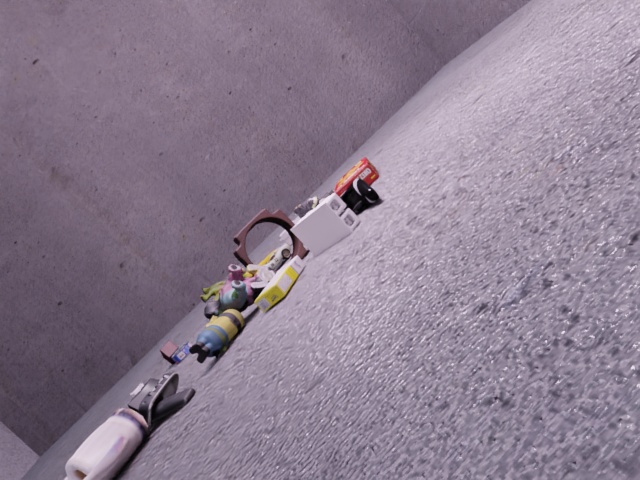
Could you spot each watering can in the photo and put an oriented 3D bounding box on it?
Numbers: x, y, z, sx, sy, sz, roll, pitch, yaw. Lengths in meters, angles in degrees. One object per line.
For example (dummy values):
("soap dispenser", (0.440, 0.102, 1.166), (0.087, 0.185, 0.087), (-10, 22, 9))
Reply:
("watering can", (-0.522, 0.512, 1.195), (0.342, 0.103, 0.229), (-36, 10, 42))

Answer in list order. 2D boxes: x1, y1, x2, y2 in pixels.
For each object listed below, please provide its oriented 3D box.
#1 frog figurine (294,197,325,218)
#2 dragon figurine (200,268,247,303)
("frog figurine", (0.006, -0.095, 1.883), (0.159, 0.125, 0.135), (6, -48, -49))
("dragon figurine", (-0.380, 0.202, 2.212), (0.243, 0.121, 0.414), (-36, 16, -2))
